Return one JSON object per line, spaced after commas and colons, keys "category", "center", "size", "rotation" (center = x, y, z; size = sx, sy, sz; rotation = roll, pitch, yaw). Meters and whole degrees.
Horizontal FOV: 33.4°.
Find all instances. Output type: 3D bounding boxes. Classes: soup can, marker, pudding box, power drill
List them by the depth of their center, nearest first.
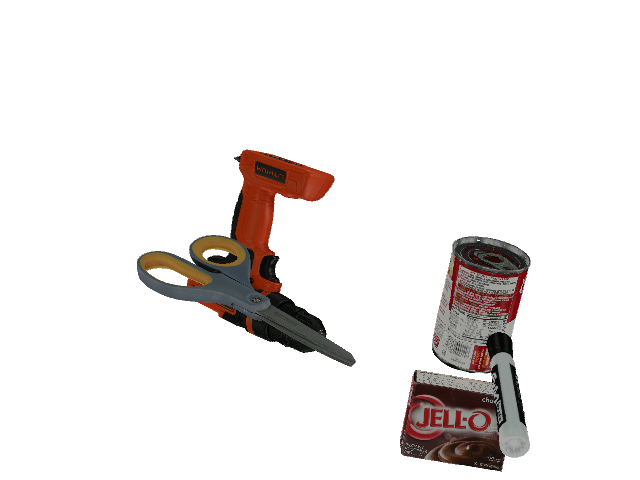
{"category": "marker", "center": [0.127, 0.101, 0.727], "size": [0.020, 0.020, 0.121], "rotation": [0, 29, 4]}
{"category": "soup can", "center": [0.139, 0.057, 0.931], "size": [0.068, 0.102, 0.068], "rotation": [8, 23, -4]}
{"category": "power drill", "center": [-0.049, 0.009, 1.128], "size": [0.185, 0.188, 0.057], "rotation": [23, 8, 33]}
{"category": "pudding box", "center": [0.148, 0.194, 1.152], "size": [0.113, 0.090, 0.039], "rotation": [8, 21, 1]}

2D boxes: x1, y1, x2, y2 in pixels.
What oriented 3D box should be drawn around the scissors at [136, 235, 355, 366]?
{"category": "scissors", "center": [-0.044, 0.038, 0.802], "size": [0.202, 0.016, 0.096], "rotation": [17, 33, 23]}
